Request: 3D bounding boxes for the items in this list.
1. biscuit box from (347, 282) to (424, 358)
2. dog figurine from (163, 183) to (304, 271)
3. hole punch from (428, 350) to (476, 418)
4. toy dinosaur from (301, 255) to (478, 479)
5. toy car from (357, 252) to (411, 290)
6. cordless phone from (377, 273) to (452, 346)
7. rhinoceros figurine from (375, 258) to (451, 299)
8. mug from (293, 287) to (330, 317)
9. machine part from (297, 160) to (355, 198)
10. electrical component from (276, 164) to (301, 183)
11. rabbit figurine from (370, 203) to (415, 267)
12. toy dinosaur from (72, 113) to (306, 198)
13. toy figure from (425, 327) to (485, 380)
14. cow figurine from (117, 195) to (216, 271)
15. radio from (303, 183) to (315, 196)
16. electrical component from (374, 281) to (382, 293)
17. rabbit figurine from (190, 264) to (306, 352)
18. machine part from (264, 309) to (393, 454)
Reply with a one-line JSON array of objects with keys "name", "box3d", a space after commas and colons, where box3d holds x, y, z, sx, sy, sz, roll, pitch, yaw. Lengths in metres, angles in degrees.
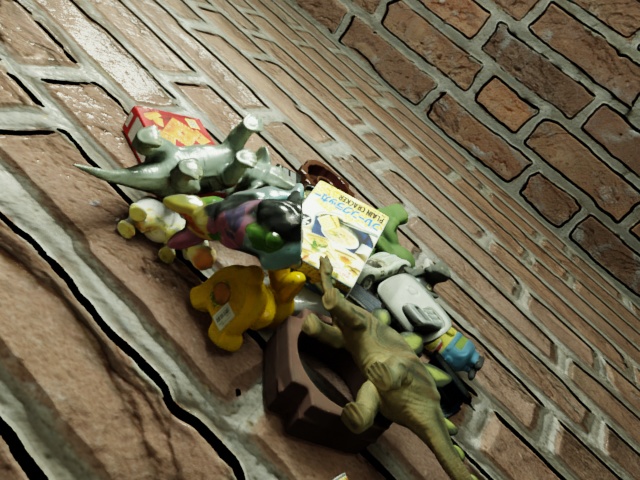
[{"name": "biscuit box", "box3d": [0.116, 0.170, 1.078, 0.203, 0.059, 0.063, 40, 27, 4]}, {"name": "dog figurine", "box3d": [-0.132, -0.020, 0.811, 0.219, 0.108, 0.192, -2, 21, 1]}, {"name": "hole punch", "box3d": [0.225, 0.285, 1.028, 0.142, 0.092, 0.115, 51, 0, 27]}, {"name": "toy dinosaur", "box3d": [0.116, 0.210, 0.796, 0.198, 0.105, 0.472, 9, 44, -48]}, {"name": "toy car", "box3d": [0.120, 0.065, 1.193, 0.202, 0.056, 0.074, -13, 25, -41]}, {"name": "cordless phone", "box3d": [0.157, 0.120, 0.977, 0.147, 0.089, 0.184, 52, 8, 25]}, {"name": "rhinoceros figurine", "box3d": [0.196, 0.110, 1.135, 0.073, 0.190, 0.112, 30, 47, -22]}, {"name": "mug", "box3d": [-0.014, 0.129, 0.976, 0.107, 0.080, 0.110, 5, 44, -30]}, {"name": "machine part", "box3d": [0.009, -0.134, 1.414, 0.179, 0.056, 0.179, 29, 30, -19]}, {"name": "electrical component", "box3d": [-0.087, -0.150, 1.335, 0.075, 0.047, 0.119, 29, 31, -19]}, {"name": "rabbit figurine", "box3d": [0.172, 0.008, 1.331, 0.159, 0.121, 0.170, -8, 61, -48]}, {"name": "toy dinosaur", "box3d": [-0.220, -0.120, 0.947, 0.405, 0.192, 0.131, -6, 68, -28]}, {"name": "toy figure", "box3d": [0.269, 0.221, 1.164, 0.180, 0.082, 0.089, 36, 8, 11]}, {"name": "cow figurine", "box3d": [-0.248, -0.012, 0.919, 0.167, 0.068, 0.098, 33, 24, -9]}, {"name": "radio", "box3d": [-0.002, -0.003, 1.099, 0.131, 0.073, 0.230, 19, 48, -5]}, {"name": "electrical component", "box3d": [0.149, 0.104, 1.257, 0.094, 0.021, 0.063, 4, 42, -45]}, {"name": "rabbit figurine", "box3d": [-0.100, 0.092, 0.875, 0.122, 0.162, 0.173, 44, 8, 36]}, {"name": "machine part", "box3d": [0.014, 0.222, 0.854, 0.201, 0.087, 0.202, 26, 29, -23]}]
